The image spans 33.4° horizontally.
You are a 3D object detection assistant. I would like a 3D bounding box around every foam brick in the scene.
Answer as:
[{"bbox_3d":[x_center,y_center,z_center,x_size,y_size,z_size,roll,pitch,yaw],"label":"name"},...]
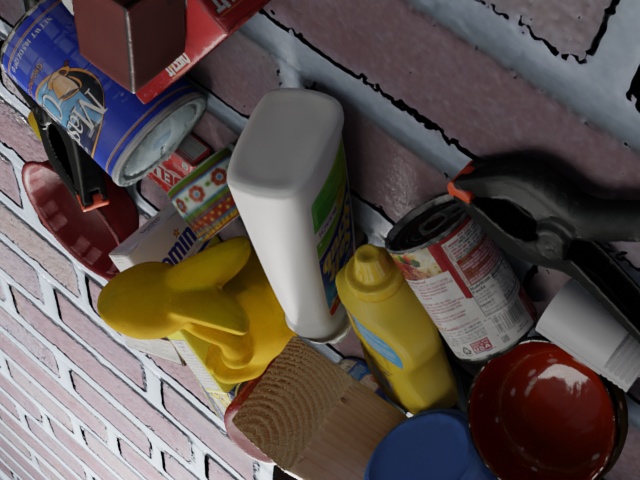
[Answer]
[{"bbox_3d":[-0.123,-0.147,0.692,0.051,0.053,0.078,35,149,17],"label":"foam brick"}]

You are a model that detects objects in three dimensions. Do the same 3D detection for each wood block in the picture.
[{"bbox_3d":[0.036,0.178,0.909,0.205,0.091,0.090,40,174,-39],"label":"wood block"}]

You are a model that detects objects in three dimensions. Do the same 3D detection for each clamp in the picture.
[{"bbox_3d":[0.158,0.003,0.666,0.172,0.039,0.120,27,140,39],"label":"clamp"},{"bbox_3d":[-0.248,-0.130,1.002,0.210,0.036,0.165,64,151,6],"label":"clamp"}]

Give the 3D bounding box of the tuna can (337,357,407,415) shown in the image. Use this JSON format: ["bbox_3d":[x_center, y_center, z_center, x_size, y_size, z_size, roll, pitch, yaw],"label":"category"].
[{"bbox_3d":[0.041,0.153,1.021,0.086,0.033,0.086,33,149,23],"label":"tuna can"}]

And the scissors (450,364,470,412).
[{"bbox_3d":[0.160,0.184,0.918,0.096,0.016,0.201,-7,122,56],"label":"scissors"}]

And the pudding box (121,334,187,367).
[{"bbox_3d":[-0.151,0.084,1.133,0.114,0.090,0.039,8,133,49],"label":"pudding box"}]

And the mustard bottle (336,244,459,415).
[{"bbox_3d":[0.055,0.062,0.816,0.096,0.058,0.191,50,170,35],"label":"mustard bottle"}]

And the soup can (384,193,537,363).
[{"bbox_3d":[0.099,0.027,0.743,0.069,0.068,0.102,-4,125,55],"label":"soup can"}]

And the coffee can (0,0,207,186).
[{"bbox_3d":[-0.179,-0.129,0.885,0.140,0.102,0.103,45,152,5],"label":"coffee can"}]

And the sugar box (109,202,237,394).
[{"bbox_3d":[-0.118,0.055,1.049,0.048,0.093,0.176,-1,127,53],"label":"sugar box"}]

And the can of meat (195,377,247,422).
[{"bbox_3d":[-0.085,0.174,1.195,0.084,0.057,0.102,17,140,46],"label":"can of meat"}]

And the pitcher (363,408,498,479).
[{"bbox_3d":[0.130,0.249,0.862,0.242,0.149,0.145,50,167,-30],"label":"pitcher"}]

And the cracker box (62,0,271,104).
[{"bbox_3d":[-0.142,-0.220,0.753,0.213,0.072,0.164,51,152,-10],"label":"cracker box"}]

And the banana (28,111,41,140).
[{"bbox_3d":[-0.235,-0.108,1.064,0.198,0.037,0.069,-2,103,52],"label":"banana"}]

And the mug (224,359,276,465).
[{"bbox_3d":[-0.040,0.185,1.095,0.093,0.081,0.117,-9,117,39],"label":"mug"}]

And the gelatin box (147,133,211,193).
[{"bbox_3d":[-0.140,-0.078,0.974,0.089,0.030,0.073,39,151,14],"label":"gelatin box"}]

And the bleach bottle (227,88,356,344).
[{"bbox_3d":[-0.006,0.001,0.842,0.068,0.102,0.251,13,149,20],"label":"bleach bottle"}]

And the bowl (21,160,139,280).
[{"bbox_3d":[-0.246,-0.033,1.148,0.162,0.055,0.162,33,149,23],"label":"bowl"}]
